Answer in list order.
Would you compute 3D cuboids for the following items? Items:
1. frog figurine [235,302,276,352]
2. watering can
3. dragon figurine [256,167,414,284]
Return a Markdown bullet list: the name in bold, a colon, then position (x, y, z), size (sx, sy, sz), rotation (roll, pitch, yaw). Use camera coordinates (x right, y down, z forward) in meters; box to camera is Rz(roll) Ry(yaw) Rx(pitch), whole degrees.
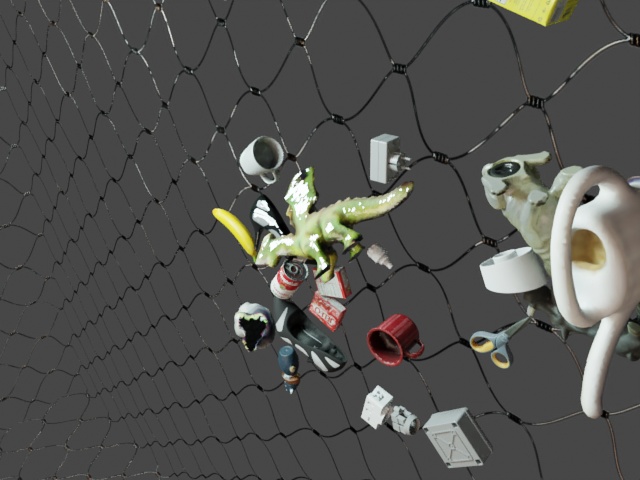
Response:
- **frog figurine**: position (-0.191, 0.249, 1.513), size (0.137, 0.123, 0.159), rotation (50, 174, 0)
- **watering can**: position (0.404, 0.055, 0.706), size (0.104, 0.226, 0.343), rotation (18, 128, 61)
- **dragon figurine**: position (0.003, -0.057, 1.124), size (0.405, 0.122, 0.246), rotation (-46, 65, 23)
